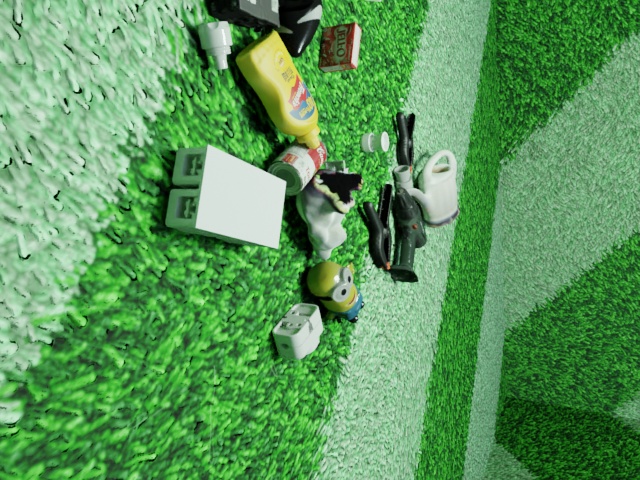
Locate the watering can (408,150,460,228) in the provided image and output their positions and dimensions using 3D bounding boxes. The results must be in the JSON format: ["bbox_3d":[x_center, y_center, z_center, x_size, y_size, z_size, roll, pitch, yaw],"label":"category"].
[{"bbox_3d":[0.336,-0.135,1.548,0.104,0.220,0.354,7,33,36],"label":"watering can"}]

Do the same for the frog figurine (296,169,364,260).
[{"bbox_3d":[0.003,-0.048,0.955,0.122,0.141,0.156,15,-47,-15],"label":"frog figurine"}]
